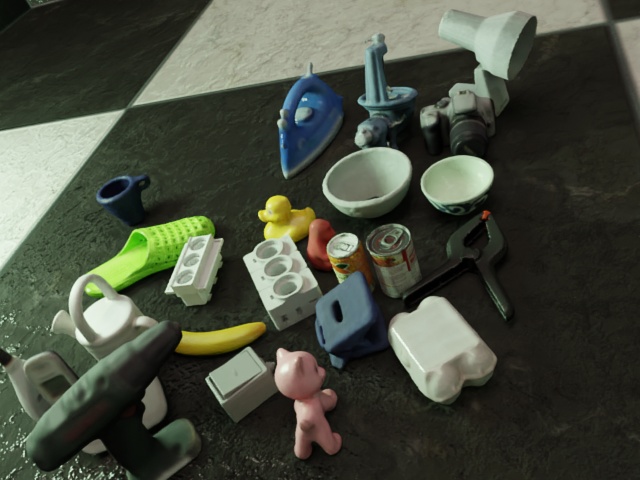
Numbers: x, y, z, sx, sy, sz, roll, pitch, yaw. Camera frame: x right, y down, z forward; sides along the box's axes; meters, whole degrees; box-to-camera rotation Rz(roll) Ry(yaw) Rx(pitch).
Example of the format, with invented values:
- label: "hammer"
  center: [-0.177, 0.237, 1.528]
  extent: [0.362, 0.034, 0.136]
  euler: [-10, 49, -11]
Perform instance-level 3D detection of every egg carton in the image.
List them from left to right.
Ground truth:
- label: "egg carton"
  center: [0.159, 0.145, 0.772]
  extent: [0.107, 0.070, 0.150]
  euler: [-28, 41, -7]

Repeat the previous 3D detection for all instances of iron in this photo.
- label: "iron"
  center: [-0.042, -0.269, 1.254]
  extent: [0.118, 0.142, 0.258]
  euler: [3, 47, 27]

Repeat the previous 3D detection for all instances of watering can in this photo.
- label: "watering can"
  center: [-0.339, 0.137, 0.905]
  extent: [0.173, 0.194, 0.100]
  euler: [-21, 41, 2]

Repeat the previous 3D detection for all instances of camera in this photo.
- label: "camera"
  center: [0.263, -0.212, 1.090]
  extent: [0.143, 0.101, 0.137]
  euler: [-8, 43, 16]

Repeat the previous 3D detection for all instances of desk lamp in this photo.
- label: "desk lamp"
  center: [0.319, -0.347, 1.124]
  extent: [0.202, 0.214, 0.118]
  euler: [19, 55, 38]

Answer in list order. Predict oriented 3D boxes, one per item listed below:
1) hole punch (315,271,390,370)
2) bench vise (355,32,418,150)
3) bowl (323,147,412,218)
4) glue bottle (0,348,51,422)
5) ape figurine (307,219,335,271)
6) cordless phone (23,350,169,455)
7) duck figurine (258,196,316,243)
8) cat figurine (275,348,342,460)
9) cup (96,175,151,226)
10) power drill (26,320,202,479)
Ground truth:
- label: "hole punch"
  center: [0.040, 0.115, 0.840]
  extent: [0.101, 0.091, 0.108]
  euler: [-20, 41, 3]
- label: "bench vise"
  center: [0.127, -0.277, 1.129]
  extent: [0.121, 0.220, 0.207]
  euler: [-6, 43, 18]
- label: "bowl"
  center: [0.093, -0.093, 1.055]
  extent: [0.167, 0.075, 0.167]
  euler: [-12, 41, 11]
- label: "glue bottle"
  center: [-0.439, 0.218, 0.877]
  extent: [0.037, 0.173, 0.078]
  euler: [9, 50, 31]
- label: "ape figurine"
  center: [0.009, 0.003, 0.975]
  extent: [0.076, 0.092, 0.077]
  euler: [-13, 41, 11]
- label: "cordless phone"
  center: [-0.317, 0.211, 0.821]
  extent: [0.147, 0.185, 0.094]
  euler: [-27, 41, -6]
- label: "duck figurine"
  center: [-0.064, -0.046, 1.065]
  extent: [0.104, 0.086, 0.077]
  euler: [-16, 41, 7]
- label: "cat figurine"
  center: [-0.022, 0.203, 0.752]
  extent: [0.067, 0.118, 0.127]
  euler: [-17, 41, 6]
- label: "cup"
  center: [-0.413, -0.087, 1.257]
  extent: [0.118, 0.095, 0.091]
  euler: [-29, 41, -7]
- label: "power drill"
  center: [-0.243, 0.230, 0.750]
  extent: [0.230, 0.209, 0.075]
  euler: [-35, 42, -14]
